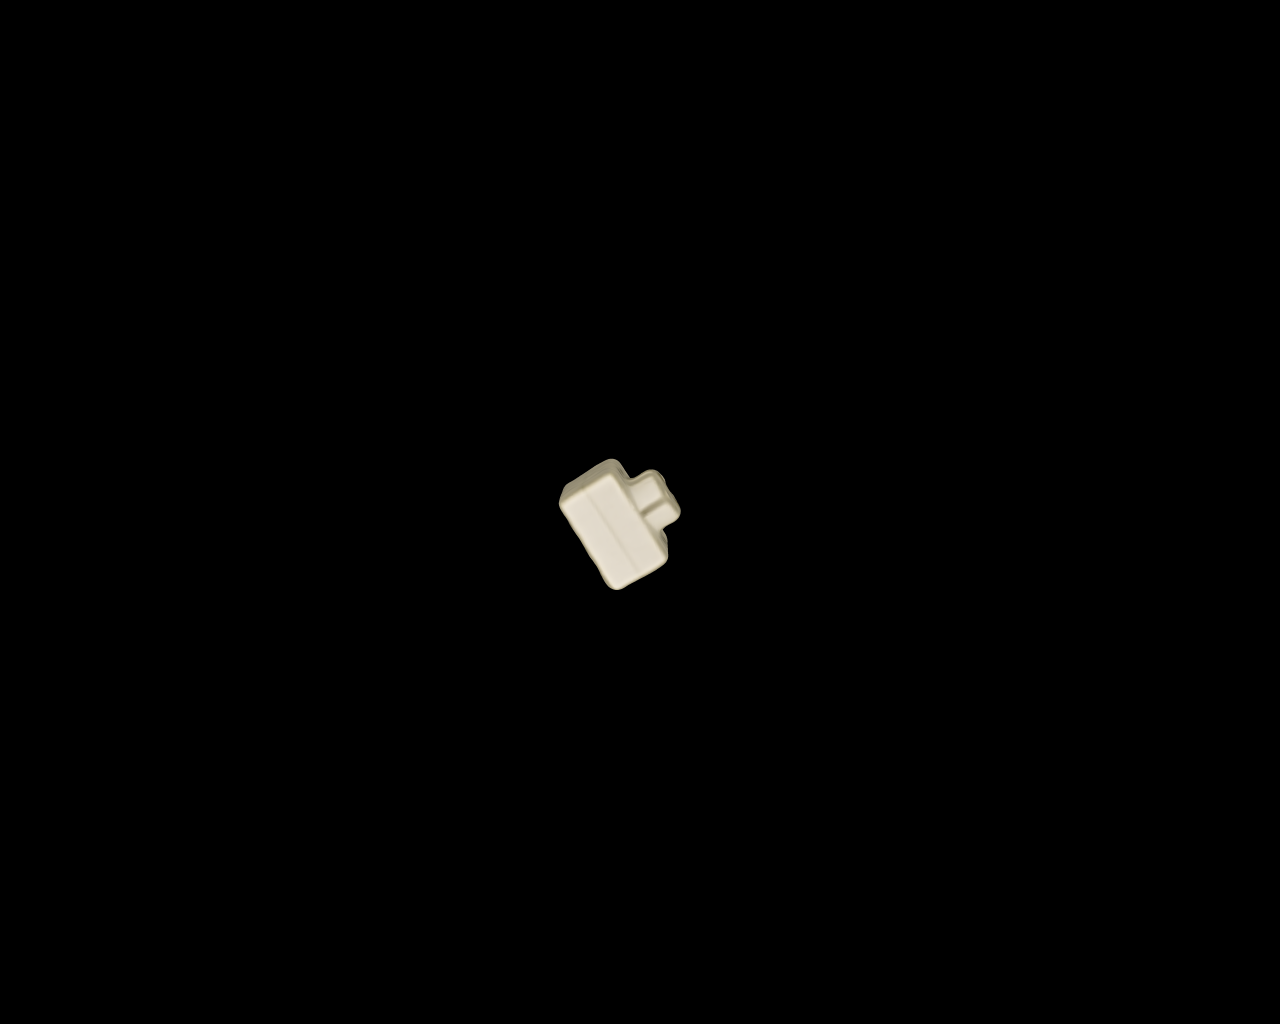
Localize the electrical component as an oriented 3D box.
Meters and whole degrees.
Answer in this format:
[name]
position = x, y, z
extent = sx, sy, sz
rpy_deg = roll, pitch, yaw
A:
[electrical component]
position = 0.001, -0.003, 0.650
extent = 0.077, 0.065, 0.047
rpy_deg = -31, 11, 7
